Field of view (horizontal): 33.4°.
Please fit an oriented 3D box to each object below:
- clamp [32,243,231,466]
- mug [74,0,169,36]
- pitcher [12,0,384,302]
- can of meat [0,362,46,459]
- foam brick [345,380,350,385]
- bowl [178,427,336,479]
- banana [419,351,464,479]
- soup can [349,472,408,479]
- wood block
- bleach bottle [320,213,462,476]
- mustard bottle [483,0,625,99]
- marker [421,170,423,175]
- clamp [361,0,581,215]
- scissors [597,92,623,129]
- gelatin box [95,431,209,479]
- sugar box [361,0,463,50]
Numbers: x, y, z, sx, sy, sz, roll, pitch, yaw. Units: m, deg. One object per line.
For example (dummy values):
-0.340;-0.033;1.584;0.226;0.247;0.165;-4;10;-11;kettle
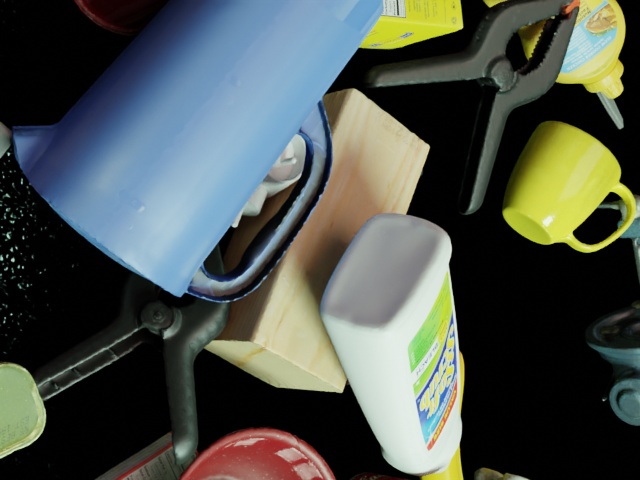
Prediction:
-0.121;0.062;0.733;0.120;0.039;0.171;17;56;-2;clamp
-0.111;-0.189;0.746;0.117;0.082;0.093;44;62;-27;mug
-0.063;-0.086;0.693;0.243;0.145;0.149;-51;155;-3;pitcher
-0.225;0.109;0.635;0.101;0.084;0.057;-24;101;-36;can of meat
0.036;0.087;0.857;0.078;0.053;0.051;0;86;-37;foam brick
-0.057;0.210;0.734;0.161;0.055;0.162;6;80;-39;bowl
0.113;0.193;0.898;0.037;0.070;0.198;7;66;-55;banana
0.067;0.223;0.839;0.068;0.102;0.068;3;84;-36;soup can
-0.006;0.001;0.807;0.090;0.091;0.206;33;68;-30;wood block
0.069;0.097;0.787;0.102;0.068;0.251;-58;148;-27;bleach bottle
0.231;-0.206;1.008;0.096;0.058;0.191;-38;117;13;mustard bottle
0.042;-0.083;0.896;0.121;0.020;0.020;30;69;-32;marker
0.155;-0.135;0.943;0.210;0.036;0.164;-38;114;-10;clamp
0.268;-0.212;1.079;0.201;0.016;0.096;41;68;-27;scissors
-0.117;0.186;0.746;0.089;0.030;0.073;-30;104;-37;gelatin box
0.018;-0.181;0.838;0.175;0.094;0.048;-7;91;-37;sugar box
